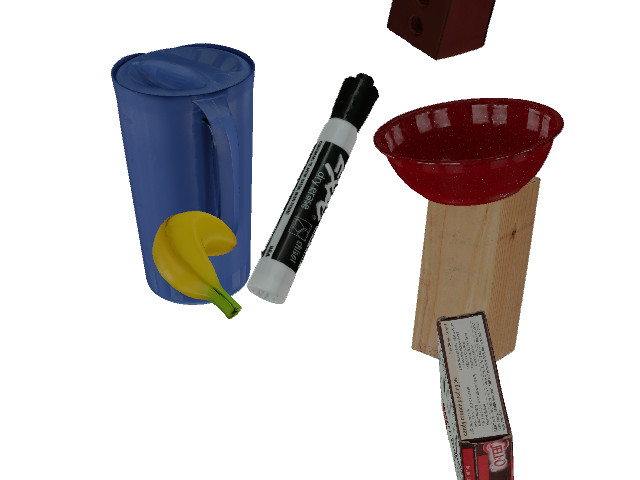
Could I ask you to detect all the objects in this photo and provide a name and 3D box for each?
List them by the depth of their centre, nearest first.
[{"bbox_3d":[-0.002,-0.027,0.507,0.020,0.121,0.020,22,-17,7],"label":"marker"},{"bbox_3d":[0.086,-0.172,0.729,0.051,0.078,0.053,-25,51,-35],"label":"foam brick"},{"bbox_3d":[0.106,0.119,0.729,0.039,0.090,0.113,-8,42,1],"label":"pudding box"},{"bbox_3d":[-0.094,0.009,0.804,0.037,0.069,0.198,-41,14,7],"label":"banana"},{"bbox_3d":[0.129,-0.072,0.920,0.162,0.055,0.162,-8,24,3],"label":"bowl"},{"bbox_3d":[-0.122,-0.057,1.038,0.145,0.243,0.149,8,32,15],"label":"pitcher"},{"bbox_3d":[0.170,0.027,1.173,0.090,0.206,0.090,19,25,34],"label":"wood block"}]
